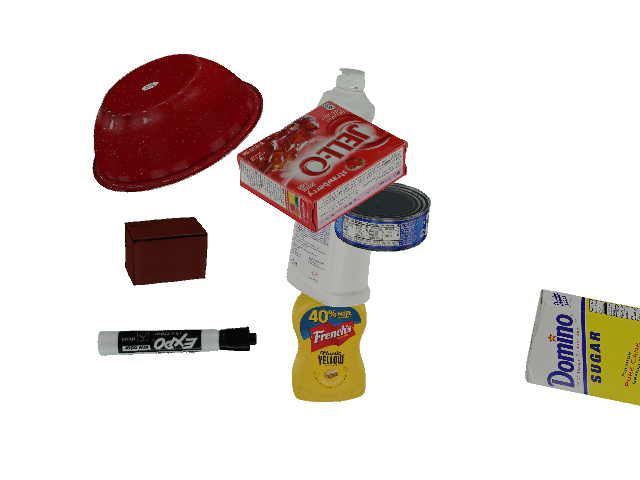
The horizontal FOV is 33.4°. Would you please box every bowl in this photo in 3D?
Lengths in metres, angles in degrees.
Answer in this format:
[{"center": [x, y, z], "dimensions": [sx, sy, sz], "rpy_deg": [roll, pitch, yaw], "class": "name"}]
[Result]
[{"center": [-0.133, -0.111, 0.910], "dimensions": [0.162, 0.055, 0.162], "rpy_deg": [-17, 35, 12], "class": "bowl"}]

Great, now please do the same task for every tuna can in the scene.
[{"center": [0.055, -0.022, 0.956], "dimensions": [0.086, 0.034, 0.086], "rpy_deg": [1, 25, -1], "class": "tuna can"}]

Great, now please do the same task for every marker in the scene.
[{"center": [-0.110, 0.077, 0.823], "dimensions": [0.121, 0.020, 0.020], "rpy_deg": [-2, 0, 0], "class": "marker"}]

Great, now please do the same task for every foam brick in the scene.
[{"center": [-0.161, 0.010, 1.108], "dimensions": [0.078, 0.051, 0.053], "rpy_deg": [-5, 22, -19], "class": "foam brick"}]

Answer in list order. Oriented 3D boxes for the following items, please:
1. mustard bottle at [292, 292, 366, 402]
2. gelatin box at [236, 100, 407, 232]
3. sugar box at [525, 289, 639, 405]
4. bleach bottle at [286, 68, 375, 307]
[{"center": [0.012, 0.112, 1.380], "dimensions": [0.096, 0.192, 0.058], "rpy_deg": [-1, 19, -5], "class": "mustard bottle"}, {"center": [0.002, -0.051, 0.701], "dimensions": [0.089, 0.030, 0.073], "rpy_deg": [-34, 50, -30], "class": "gelatin box"}, {"center": [0.300, 0.113, 1.066], "dimensions": [0.176, 0.093, 0.048], "rpy_deg": [9, 22, 8], "class": "sugar box"}, {"center": [0.023, -0.061, 1.174], "dimensions": [0.067, 0.251, 0.103], "rpy_deg": [-7, 23, -39], "class": "bleach bottle"}]
